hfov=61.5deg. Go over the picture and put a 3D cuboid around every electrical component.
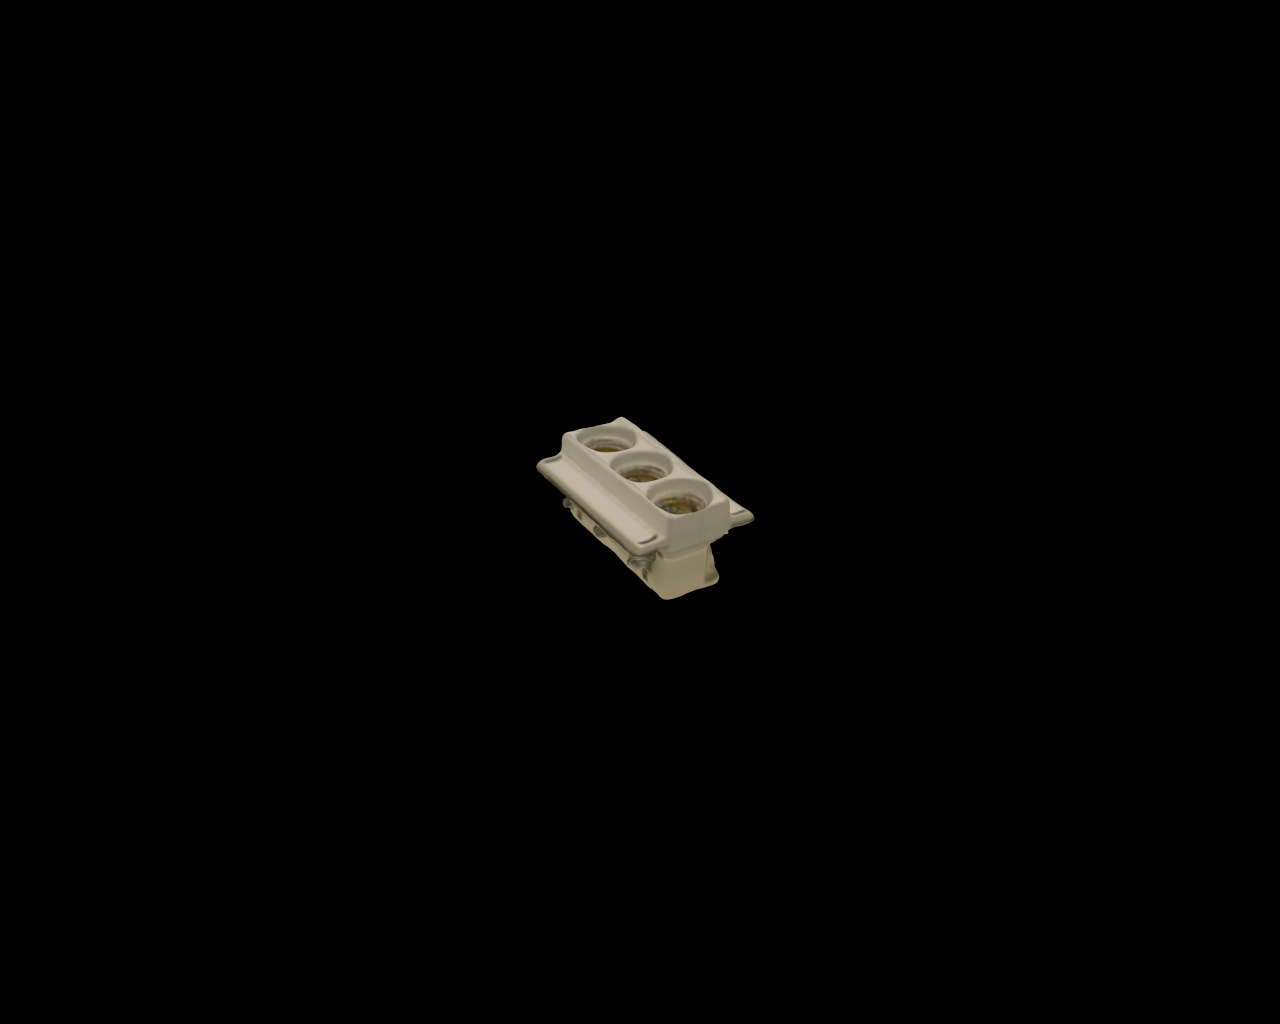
[{"bbox_3d":[0.001,-0.003,0.650,0.079,0.063,0.121,-18,36,-27],"label":"electrical component"}]
